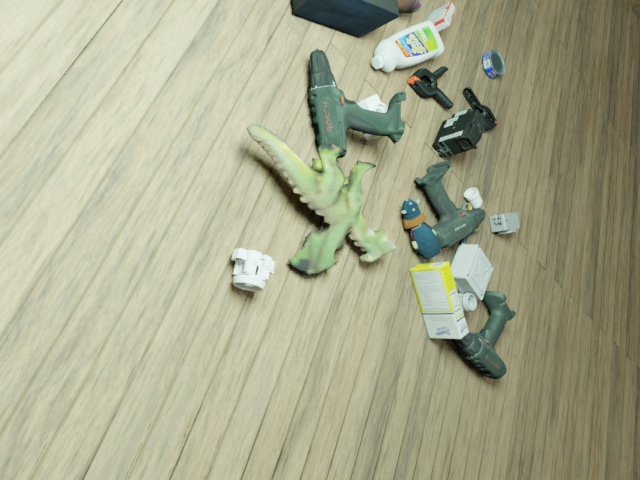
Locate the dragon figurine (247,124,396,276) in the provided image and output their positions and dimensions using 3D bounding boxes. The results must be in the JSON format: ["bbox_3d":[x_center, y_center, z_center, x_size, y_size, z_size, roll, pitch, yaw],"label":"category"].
[{"bbox_3d":[0.003,-0.051,1.007,0.408,0.245,0.122,16,-11,-37],"label":"dragon figurine"}]

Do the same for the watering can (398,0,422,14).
[{"bbox_3d":[0.226,-0.689,1.330,0.347,0.226,0.103,5,-11,-40],"label":"watering can"}]
